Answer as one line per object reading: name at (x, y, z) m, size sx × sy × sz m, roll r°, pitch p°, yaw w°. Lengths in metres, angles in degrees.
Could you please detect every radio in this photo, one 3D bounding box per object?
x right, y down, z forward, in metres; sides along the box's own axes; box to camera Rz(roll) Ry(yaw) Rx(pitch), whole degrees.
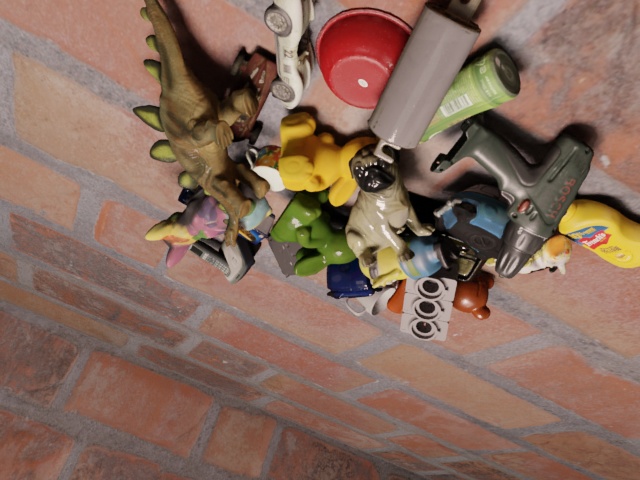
radio at (0.207, -0.009, 1.024) m, size 0.230 × 0.073 × 0.131 m, roll 18°, pitch 149°, yaw 0°

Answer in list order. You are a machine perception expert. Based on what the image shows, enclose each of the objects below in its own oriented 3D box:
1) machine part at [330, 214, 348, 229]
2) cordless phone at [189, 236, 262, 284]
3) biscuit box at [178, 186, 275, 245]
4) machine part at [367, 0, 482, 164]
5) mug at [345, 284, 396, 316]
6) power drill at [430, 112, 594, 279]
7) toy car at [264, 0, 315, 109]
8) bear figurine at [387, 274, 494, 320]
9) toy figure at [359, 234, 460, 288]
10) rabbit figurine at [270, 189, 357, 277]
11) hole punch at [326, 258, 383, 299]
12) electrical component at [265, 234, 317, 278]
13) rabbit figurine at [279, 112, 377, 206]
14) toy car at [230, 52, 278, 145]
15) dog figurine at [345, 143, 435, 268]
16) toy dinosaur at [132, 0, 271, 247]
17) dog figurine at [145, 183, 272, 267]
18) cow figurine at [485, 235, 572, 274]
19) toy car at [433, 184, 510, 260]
machine part at (0.020, -0.036, 1.119) m, size 0.139 × 0.039 × 0.084 m, roll 25°, pitch 156°, yaw -14°
cordless phone at (-0.249, 0.019, 1.308) m, size 0.184 × 0.089 × 0.146 m, roll 30°, pitch 148°, yaw -10°
biscuit box at (-0.201, -0.068, 1.161) m, size 0.202 × 0.059 × 0.063 m, roll 31°, pitch 147°, yaw -19°
machine part at (0.130, -0.207, 0.691) m, size 0.079 × 0.079 × 0.243 m, roll 23°, pitch 125°, yaw -7°
mug at (0.103, 0.120, 1.245) m, size 0.107 × 0.109 × 0.080 m, roll 42°, pitch 169°, yaw 32°
power drill at (0.269, -0.077, 0.796) m, size 0.207 × 0.086 × 0.232 m, roll 35°, pitch 110°, yaw 3°
toy car at (-0.036, -0.270, 0.741) m, size 0.056 × 0.073 × 0.201 m, roll 14°, pitch 148°, yaw 9°
bear figurine at (0.259, 0.108, 1.147) m, size 0.196 × 0.120 × 0.132 m, roll 16°, pitch 153°, yaw -6°
toy figure at (0.152, 0.029, 0.951) m, size 0.082 × 0.089 × 0.180 m, roll -2°, pitch 167°, yaw -46°
rabbit figurine at (-0.002, -0.003, 1.026) m, size 0.170 × 0.121 × 0.159 m, roll 33°, pitch 110°, yaw -6°
hole punch at (0.073, 0.063, 1.178) m, size 0.142 × 0.116 × 0.092 m, roll -6°, pitch 133°, yaw 34°
electrical component at (-0.043, 0.019, 1.177) m, size 0.134 × 0.058 × 0.114 m, roll -14°, pitch 109°, yaw 44°
rabbit figurine at (0.022, -0.125, 0.909) m, size 0.173 × 0.122 × 0.162 m, roll -7°, pitch 148°, yaw 5°
toy car at (-0.121, -0.225, 0.882) m, size 0.089 × 0.053 × 0.202 m, roll 29°, pitch 149°, yaw -11°
dog figurine at (0.079, -0.065, 0.884) m, size 0.172 × 0.121 × 0.190 m, roll -12°, pitch 118°, yaw 38°
toy dinosaur at (-0.200, -0.187, 0.849) m, size 0.199 × 0.105 × 0.470 m, roll 13°, pitch 128°, yaw 28°
dog figurine at (-0.220, -0.036, 1.034) m, size 0.192 × 0.219 × 0.108 m, roll 27°, pitch 153°, yaw 57°
cow figurine at (0.391, 0.030, 0.967) m, size 0.098 × 0.068 × 0.167 m, roll 22°, pitch 168°, yaw -28°
toy car at (0.279, -0.040, 0.910) m, size 0.162 × 0.103 × 0.109 m, roll 28°, pitch 153°, yaw -5°
